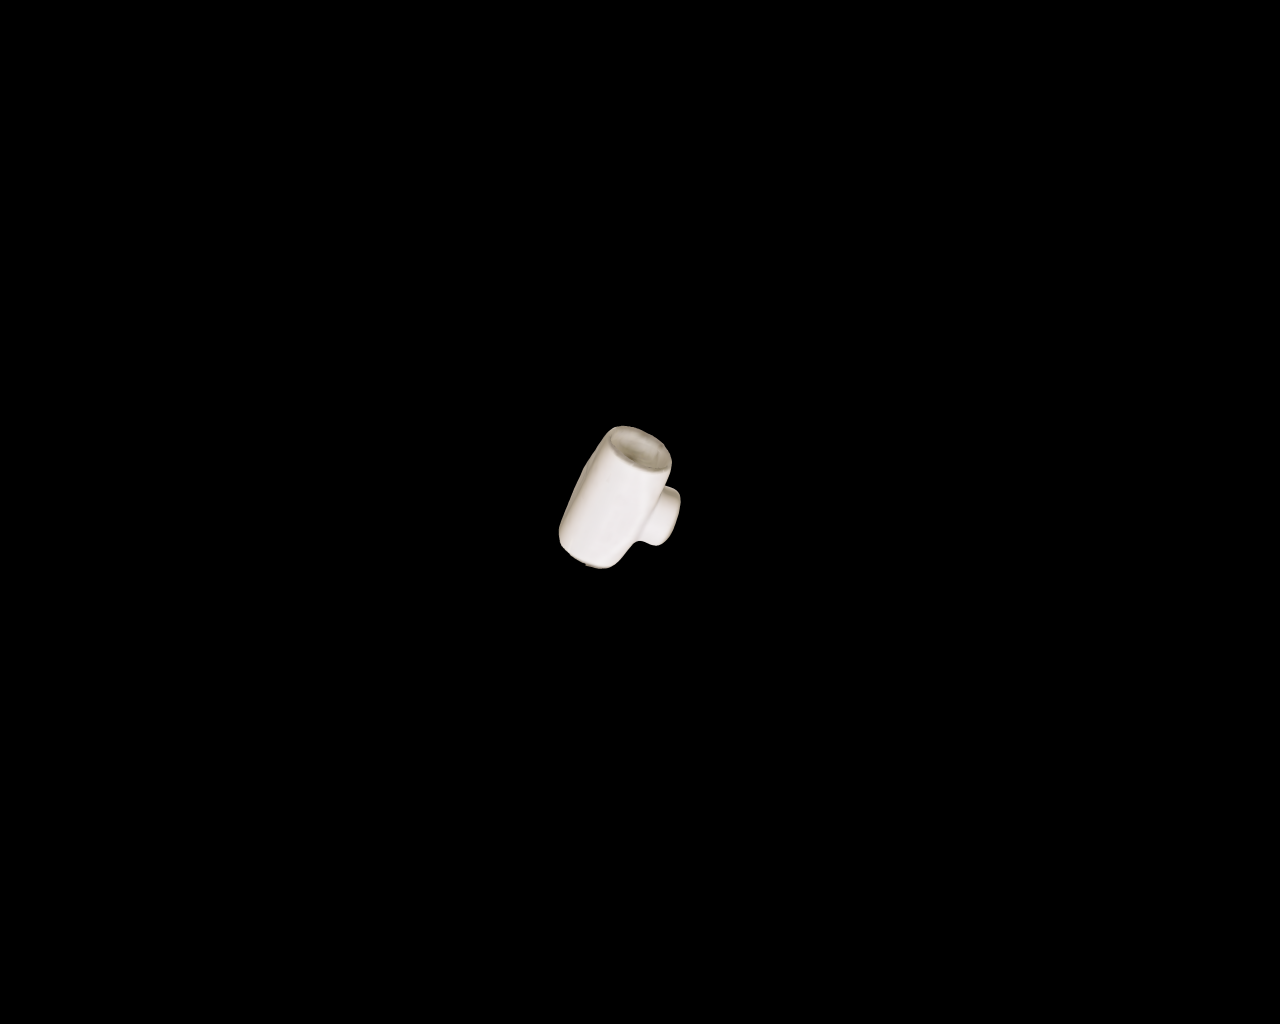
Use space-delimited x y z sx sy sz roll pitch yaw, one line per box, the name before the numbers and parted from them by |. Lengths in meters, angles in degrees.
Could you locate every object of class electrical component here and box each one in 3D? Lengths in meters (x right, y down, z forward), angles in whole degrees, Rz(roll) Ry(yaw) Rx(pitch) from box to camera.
electrical component | 0.001 -0.003 0.650 0.079 0.077 0.044 21 32 -14
